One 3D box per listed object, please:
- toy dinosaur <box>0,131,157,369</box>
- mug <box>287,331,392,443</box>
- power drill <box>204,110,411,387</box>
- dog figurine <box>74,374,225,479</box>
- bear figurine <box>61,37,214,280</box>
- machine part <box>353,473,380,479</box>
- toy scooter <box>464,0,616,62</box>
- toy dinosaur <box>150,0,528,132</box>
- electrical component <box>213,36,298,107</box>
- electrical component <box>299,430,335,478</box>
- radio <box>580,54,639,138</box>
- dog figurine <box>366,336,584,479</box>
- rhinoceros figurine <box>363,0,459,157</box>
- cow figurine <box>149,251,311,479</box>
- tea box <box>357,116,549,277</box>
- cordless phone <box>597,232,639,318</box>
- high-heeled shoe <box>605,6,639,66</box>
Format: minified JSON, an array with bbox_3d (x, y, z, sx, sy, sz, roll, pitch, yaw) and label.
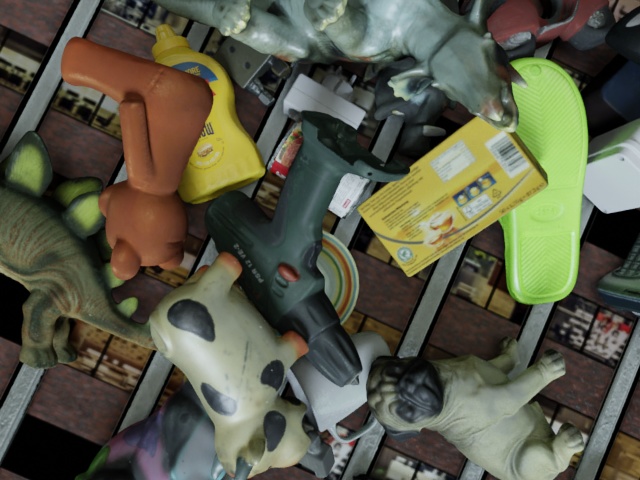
[{"bbox_3d":[-0.339,-0.019,0.546,0.471,0.105,0.198,32,78,-11],"label":"toy dinosaur"},{"bbox_3d":[0.031,0.152,0.573,0.107,0.081,0.109,-27,85,-15],"label":"mug"},{"bbox_3d":[-0.001,-0.002,0.515,0.232,0.086,0.207,43,123,21],"label":"power drill"},{"bbox_3d":[-0.142,0.180,0.548,0.192,0.108,0.219,4,82,-1],"label":"dog figurine"},{"bbox_3d":[-0.173,-0.071,0.511,0.132,0.120,0.195,23,105,16],"label":"bear figurine"},{"bbox_3d":[0.092,0.298,0.591,0.139,0.039,0.084,22,94,-5],"label":"machine part"},{"bbox_3d":[0.238,-0.269,0.612,0.184,0.075,0.135,-18,89,-8],"label":"toy scooter"},{"bbox_3d":[0.012,-0.210,0.505,0.405,0.192,0.131,24,94,34],"label":"toy dinosaur"},{"bbox_3d":[-0.071,-0.211,0.604,0.102,0.045,0.078,40,113,1],"label":"electrical component"},{"bbox_3d":[-0.017,0.222,0.573,0.063,0.093,0.021,17,51,26],"label":"electrical component"},{"bbox_3d":[0.421,-0.192,0.623,0.229,0.073,0.131,-44,91,-4],"label":"radio"},{"bbox_3d":[0.143,0.189,0.542,0.191,0.121,0.172,-10,81,-14],"label":"dog figurine"},{"bbox_3d":[0.109,-0.189,0.603,0.112,0.073,0.190,11,86,-10],"label":"rhinoceros figurine"},{"bbox_3d":[-0.075,0.124,0.477,0.127,0.085,0.194,-43,103,-33],"label":"cow figurine"},{"bbox_3d":[0.136,-0.050,0.559,0.169,0.068,0.098,-35,91,27],"label":"tea box"},{"bbox_3d":[0.400,0.006,0.572,0.089,0.147,0.184,27,88,-11],"label":"cordless phone"},{"bbox_3d":[0.414,-0.268,0.573,0.145,0.086,0.249,20,62,31],"label":"high-heeled shoe"}]
